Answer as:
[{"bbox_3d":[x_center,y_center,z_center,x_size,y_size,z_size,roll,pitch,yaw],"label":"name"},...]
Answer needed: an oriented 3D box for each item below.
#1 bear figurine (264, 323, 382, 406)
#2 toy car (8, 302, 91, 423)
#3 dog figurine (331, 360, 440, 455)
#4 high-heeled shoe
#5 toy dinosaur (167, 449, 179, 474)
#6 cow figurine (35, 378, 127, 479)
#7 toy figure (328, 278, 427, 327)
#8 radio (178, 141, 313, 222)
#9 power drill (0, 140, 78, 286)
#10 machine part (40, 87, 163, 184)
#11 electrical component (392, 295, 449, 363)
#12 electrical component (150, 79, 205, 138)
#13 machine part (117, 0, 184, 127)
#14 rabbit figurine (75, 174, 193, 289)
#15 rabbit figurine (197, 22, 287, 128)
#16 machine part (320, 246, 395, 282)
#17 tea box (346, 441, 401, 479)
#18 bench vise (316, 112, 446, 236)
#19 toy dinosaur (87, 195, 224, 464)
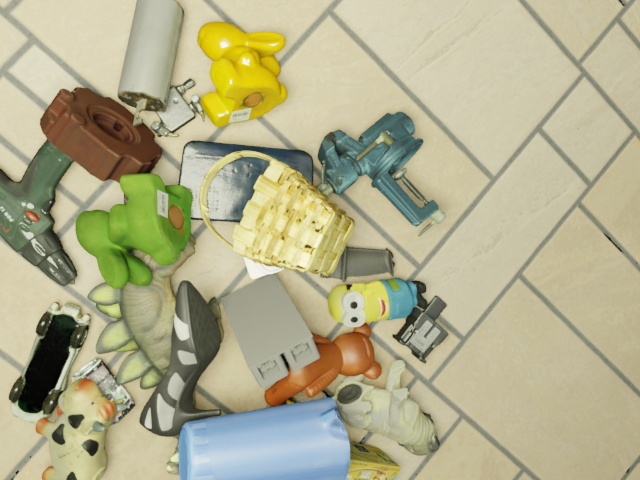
[{"bbox_3d":[0.003,0.214,0.961,0.196,0.132,0.120,-1,66,-39],"label":"bear figurine"},{"bbox_3d":[-0.442,0.199,0.881,0.073,0.056,0.201,22,88,-7],"label":"toy car"},{"bbox_3d":[0.120,0.338,0.999,0.172,0.121,0.190,-11,117,21],"label":"dog figurine"},{"bbox_3d":[-0.232,0.185,0.830,0.145,0.086,0.248,-7,97,16],"label":"high-heeled shoe"},{"bbox_3d":[-0.129,0.478,0.944,0.192,0.131,0.404,-41,107,-6],"label":"toy dinosaur"},{"bbox_3d":[-0.374,0.306,0.847,0.127,0.085,0.194,12,110,14],"label":"cow figurine"},{"bbox_3d":[0.103,0.112,0.981,0.180,0.089,0.082,-9,83,-20],"label":"toy figure"},{"bbox_3d":[-0.126,-0.094,0.920,0.230,0.073,0.131,3,93,-14],"label":"radio"},{"bbox_3d":[-0.423,-0.068,0.851,0.232,0.086,0.207,43,99,-8],"label":"power drill"},{"bbox_3d":[-0.326,-0.159,0.820,0.179,0.179,0.056,41,109,-12],"label":"machine part"},{"bbox_3d":[0.203,0.164,1.022,0.075,0.048,0.119,44,86,-13],"label":"electrical component"},{"bbox_3d":[-0.240,-0.215,0.898,0.102,0.045,0.078,-30,101,-9],"label":"electrical component"},{"bbox_3d":[-0.269,-0.297,0.856,0.079,0.079,0.243,10,82,-13],"label":"machine part"},{"bbox_3d":[-0.283,-0.008,0.805,0.170,0.121,0.159,-10,85,19],"label":"rabbit figurine"},{"bbox_3d":[-0.132,-0.293,0.879,0.162,0.121,0.173,-24,70,-21],"label":"rabbit figurine"},{"bbox_3d":[0.071,0.037,0.989,0.139,0.039,0.084,4,88,-11],"label":"machine part"},{"bbox_3d":[0.059,0.421,0.961,0.169,0.068,0.098,34,85,-46],"label":"tea box"},{"bbox_3d":[0.115,-0.108,0.936,0.224,0.129,0.240,-39,82,-26],"label":"bench vise"},{"bbox_3d":[-0.264,0.144,0.896,0.199,0.105,0.470,-17,96,-5],"label":"toy dinosaur"}]
